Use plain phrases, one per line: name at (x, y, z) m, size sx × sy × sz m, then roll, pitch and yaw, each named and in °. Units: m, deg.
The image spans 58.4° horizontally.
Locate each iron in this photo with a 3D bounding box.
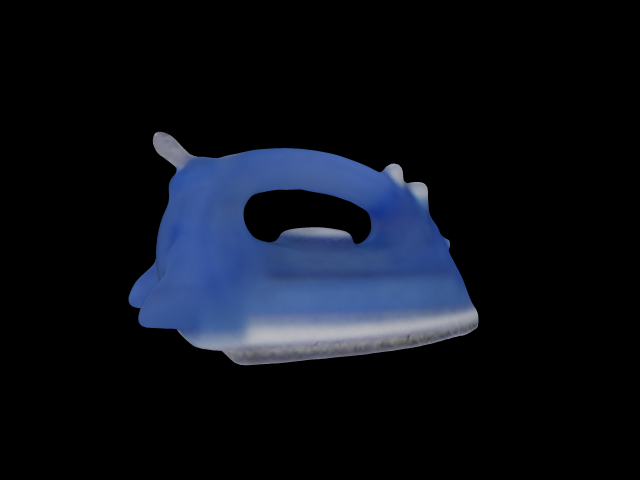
iron at (0.004, 0.001, 0.400) m, size 0.259 × 0.141 × 0.118 m, roll -1°, pitch 4°, yaw -23°
